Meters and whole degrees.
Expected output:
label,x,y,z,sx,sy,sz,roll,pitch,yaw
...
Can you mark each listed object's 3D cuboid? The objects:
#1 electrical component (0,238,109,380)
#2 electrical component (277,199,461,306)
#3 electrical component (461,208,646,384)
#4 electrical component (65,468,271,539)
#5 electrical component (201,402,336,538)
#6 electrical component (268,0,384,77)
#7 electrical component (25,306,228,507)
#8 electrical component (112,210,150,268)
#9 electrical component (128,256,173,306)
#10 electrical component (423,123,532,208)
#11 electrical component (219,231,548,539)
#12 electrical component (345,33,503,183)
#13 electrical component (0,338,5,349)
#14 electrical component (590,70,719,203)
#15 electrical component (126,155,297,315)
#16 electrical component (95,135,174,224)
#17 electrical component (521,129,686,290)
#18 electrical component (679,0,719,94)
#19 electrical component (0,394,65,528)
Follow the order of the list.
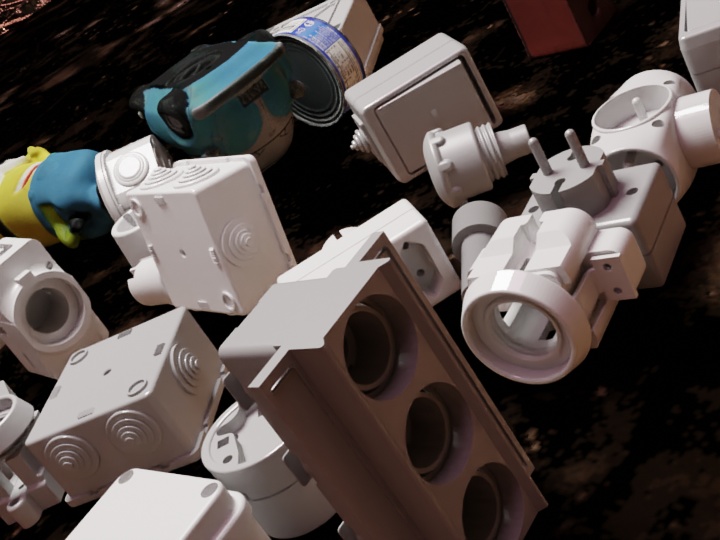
label,x,y,z,sx,sy,sz,roll,pitch,yaw
electrical component,-0.221,0.026,0.733,0.056,0.089,0.050,4,43,50
electrical component,0.000,0.000,0.590,0.083,0.047,0.075,-32,27,-1
electrical component,0.079,0.012,0.472,0.078,0.058,0.057,-8,31,38
electrical component,-0.091,0.140,0.431,0.078,0.057,0.113,-4,37,44
electrical component,-0.035,0.085,0.478,0.055,0.047,0.055,-25,27,13
electrical component,-0.042,-0.192,0.961,0.109,0.056,0.108,-20,28,22
electrical component,-0.128,0.073,0.597,0.100,0.048,0.099,-23,27,19
electrical component,-0.149,-0.022,0.789,0.055,0.047,0.055,-25,27,14
electrical component,-0.132,0.005,0.733,0.046,0.040,0.040,-11,32,48
electrical component,0.071,-0.067,0.637,0.062,0.048,0.048,-20,28,9
electrical component,0.008,0.059,0.393,0.063,0.121,0.078,-7,35,45
electrical component,0.037,-0.104,0.715,0.096,0.061,0.061,-32,26,0
electrical component,-0.284,0.067,0.784,0.043,0.043,0.062,-7,34,40
electrical component,0.161,-0.068,0.539,0.079,0.044,0.077,-12,32,33
electrical component,-0.093,-0.020,0.670,0.048,0.099,0.100,-34,23,-34
electrical component,-0.171,-0.064,0.851,0.051,0.080,0.080,-24,27,5
electrical component,0.103,-0.032,0.500,0.066,0.076,0.047,-9,34,38
electrical component,0.211,-0.136,0.584,0.062,0.061,0.096,-16,30,28
electrical component,-0.195,0.104,0.608,0.048,0.055,0.066,-25,27,13
